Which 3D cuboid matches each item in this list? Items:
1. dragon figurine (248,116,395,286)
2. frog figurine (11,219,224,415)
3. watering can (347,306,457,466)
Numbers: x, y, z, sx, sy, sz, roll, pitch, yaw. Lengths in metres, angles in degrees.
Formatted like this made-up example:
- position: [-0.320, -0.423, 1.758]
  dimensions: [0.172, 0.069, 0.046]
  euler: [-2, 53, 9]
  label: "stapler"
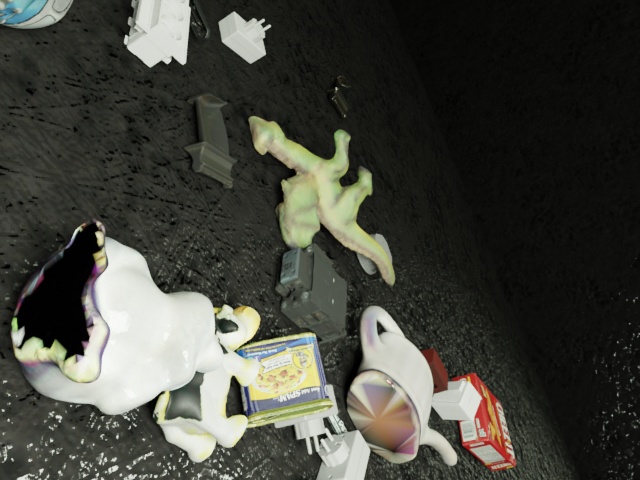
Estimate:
- position: [0.003, -0.046, 0.909]
  dimensions: [0.247, 0.121, 0.408]
  euler: [-38, 101, -48]
  label: "dragon figurine"
- position: [-0.159, 0.071, 0.429]
  dimensions: [0.140, 0.122, 0.157]
  euler: [62, 9, 28]
  label: "frog figurine"
- position: [0.146, 0.280, 0.858]
  dimensions: [0.346, 0.103, 0.227]
  euler: [64, 25, -5]
  label: "watering can"
